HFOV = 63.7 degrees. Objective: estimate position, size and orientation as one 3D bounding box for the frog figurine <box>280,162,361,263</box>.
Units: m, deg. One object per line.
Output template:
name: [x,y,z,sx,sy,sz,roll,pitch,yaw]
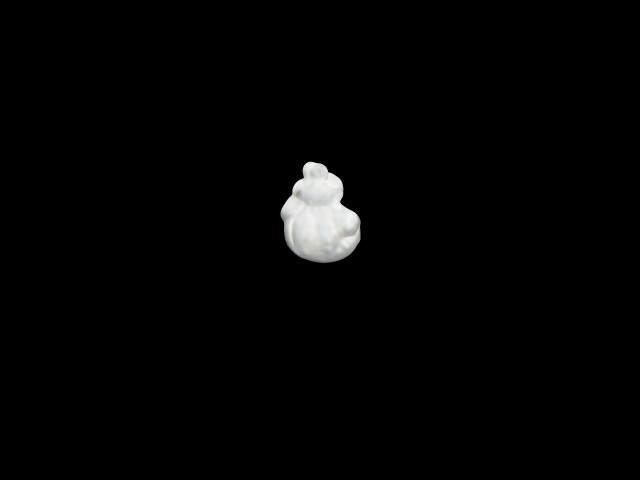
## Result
frog figurine: [0.003,-0.043,0.850,0.138,0.155,0.125,24,51,21]
